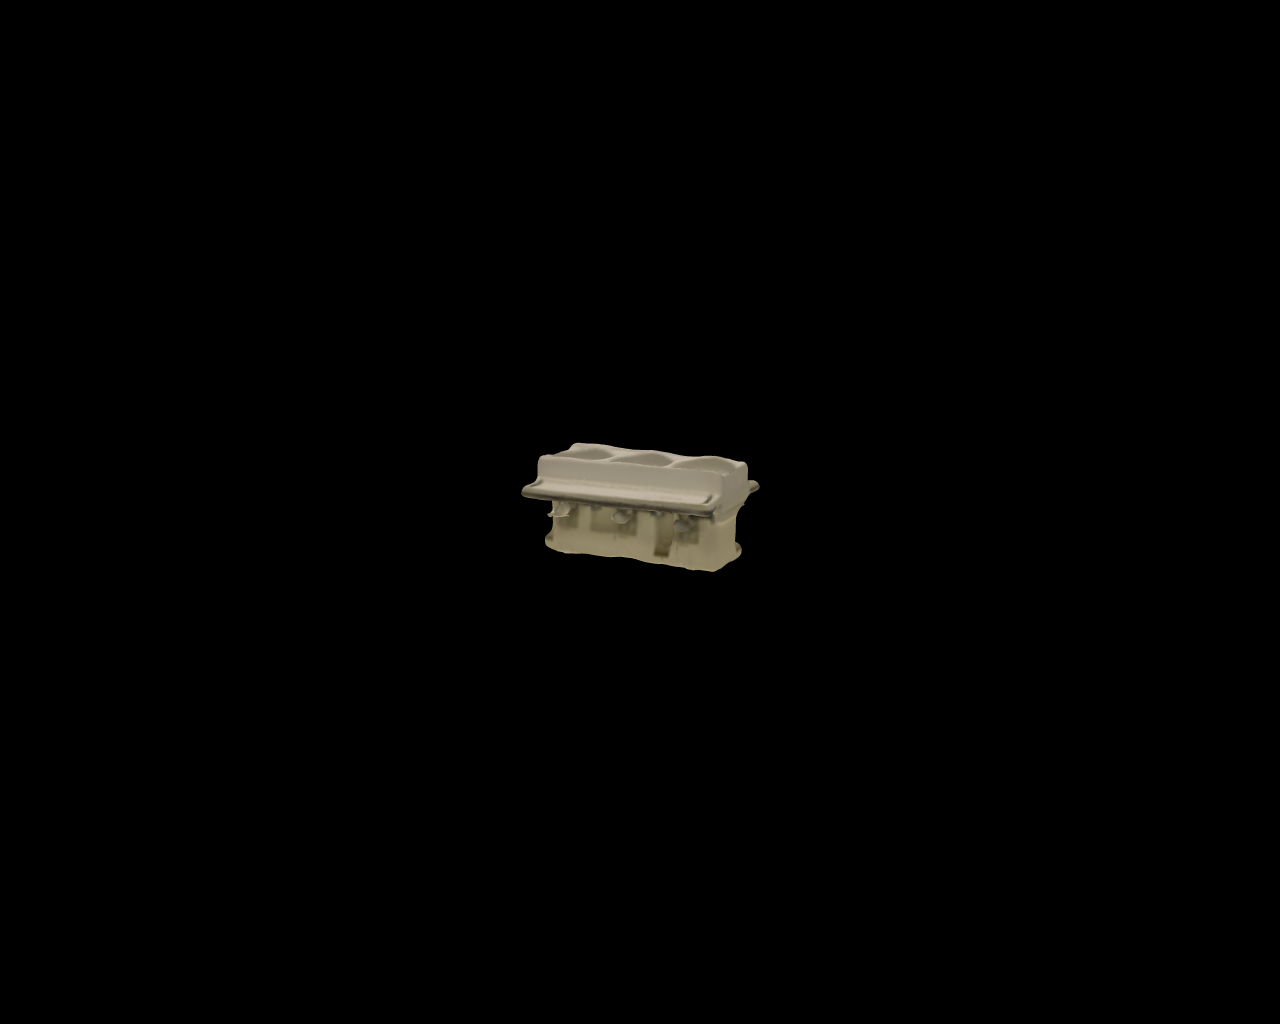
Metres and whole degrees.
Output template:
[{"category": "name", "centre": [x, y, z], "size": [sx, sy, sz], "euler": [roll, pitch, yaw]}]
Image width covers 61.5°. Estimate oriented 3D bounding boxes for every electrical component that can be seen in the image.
[{"category": "electrical component", "centre": [0.001, -0.003, 0.650], "size": [0.121, 0.063, 0.079], "euler": [7, 16, 26]}]
